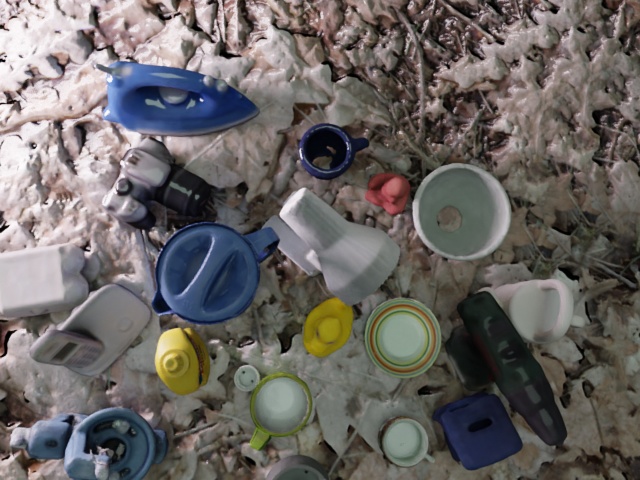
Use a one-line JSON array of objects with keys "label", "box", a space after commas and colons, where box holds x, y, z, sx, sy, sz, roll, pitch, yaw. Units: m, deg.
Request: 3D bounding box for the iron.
[{"label": "iron", "box": [-0.230, -0.245, 0.935, 0.258, 0.141, 0.119, 2, 81, -4]}]

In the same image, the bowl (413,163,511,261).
[{"label": "bowl", "box": [0.233, -0.042, 0.977, 0.167, 0.074, 0.167, 1, 81, -5]}]

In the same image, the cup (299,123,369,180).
[{"label": "cup", "box": [0.021, -0.142, 0.964, 0.118, 0.095, 0.092, -15, 82, -7]}]

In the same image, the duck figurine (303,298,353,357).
[{"label": "duck figurine", "box": [0.016, 0.141, 0.923, 0.077, 0.086, 0.105, 34, 80, 1]}]

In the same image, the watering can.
[{"label": "watering can", "box": [0.332, 0.114, 0.900, 0.173, 0.194, 0.101, -9, 82, -6]}]

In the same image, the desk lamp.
[{"label": "desk lamp", "box": [0.008, 0.003, 0.880, 0.203, 0.213, 0.118, 40, 80, 2]}]

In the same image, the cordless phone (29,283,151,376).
[{"label": "cordless phone", "box": [-0.338, 0.131, 0.844, 0.094, 0.185, 0.148, 39, 80, 2]}]

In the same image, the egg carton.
[{"label": "egg carton", "box": [-0.444, 0.065, 0.904, 0.150, 0.069, 0.107, -10, 82, -6]}]

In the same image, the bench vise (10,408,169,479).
[{"label": "bench vise", "box": [-0.332, 0.306, 0.800, 0.207, 0.219, 0.121, -9, 82, -6]}]

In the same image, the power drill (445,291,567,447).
[{"label": "power drill", "box": [0.271, 0.191, 0.875, 0.075, 0.208, 0.229, -26, 84, -8]}]

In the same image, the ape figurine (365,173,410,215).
[{"label": "ape figurine", "box": [0.122, -0.083, 0.965, 0.076, 0.092, 0.078, -21, 83, -8]}]

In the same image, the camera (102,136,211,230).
[{"label": "camera", "box": [-0.258, -0.080, 0.927, 0.137, 0.100, 0.143, 27, 80, 0]}]

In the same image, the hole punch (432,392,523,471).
[{"label": "hole punch", "box": [0.250, 0.303, 0.915, 0.109, 0.091, 0.101, -19, 83, -7]}]
